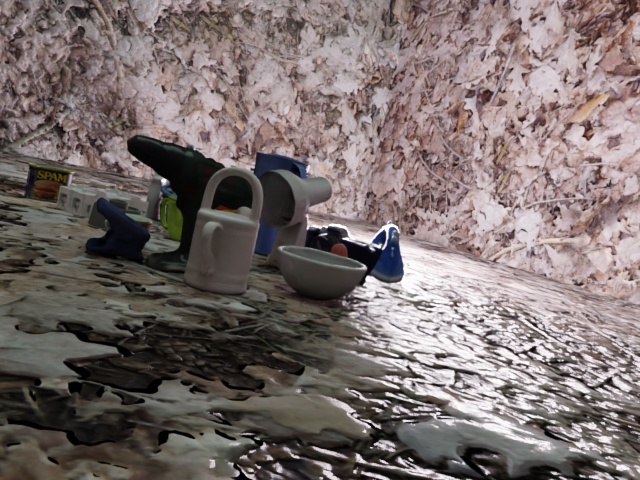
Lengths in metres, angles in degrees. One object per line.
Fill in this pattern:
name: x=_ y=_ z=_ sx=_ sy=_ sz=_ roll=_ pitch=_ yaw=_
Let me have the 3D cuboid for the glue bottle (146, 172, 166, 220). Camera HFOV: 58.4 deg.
glue bottle: x=-0.440 y=-0.144 z=1.555 sx=0.037 sy=0.173 sz=0.078 roll=13 pitch=6 yaw=-5

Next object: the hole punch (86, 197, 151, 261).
hole punch: x=-0.341 y=-0.020 z=0.983 sx=0.101 sy=0.091 sz=0.108 roll=11 pitch=6 yaw=-23

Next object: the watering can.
watering can: x=-0.148 y=-0.021 z=0.913 sx=0.101 sy=0.194 sz=0.172 roll=12 pitch=6 yaw=-13

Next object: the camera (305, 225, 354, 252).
camera: x=0.014 y=0.005 z=1.514 sx=0.142 sy=0.101 sz=0.137 roll=16 pitch=6 yaw=23

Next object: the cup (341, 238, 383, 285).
cup: x=0.087 y=0.053 z=1.240 sx=0.092 sy=0.095 sz=0.117 roll=11 pitch=6 yaw=-19

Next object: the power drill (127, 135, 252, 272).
power drill: x=-0.226 y=-0.052 z=0.968 sx=0.230 sy=0.208 sz=0.075 roll=10 pitch=7 yaw=-31

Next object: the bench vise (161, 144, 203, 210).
bench vise: x=-0.365 y=-0.150 z=1.561 sx=0.122 sy=0.220 sz=0.207 roll=12 pitch=6 yaw=-13

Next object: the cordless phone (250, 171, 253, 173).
cordless phone: x=-0.194 y=-0.094 z=1.579 sx=0.147 sy=0.185 sz=0.094 roll=17 pitch=7 yaw=35

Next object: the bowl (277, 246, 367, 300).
bowl: x=-0.003 y=0.064 z=1.023 sx=0.167 sy=0.075 sz=0.167 roll=13 pitch=6 yaw=-1

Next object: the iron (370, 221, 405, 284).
iron: x=0.179 y=0.025 z=1.496 sx=0.118 sy=0.141 sz=0.258 roll=13 pitch=6 yaw=-2

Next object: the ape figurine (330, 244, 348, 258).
ape figurine: x=0.033 y=0.052 z=1.136 sx=0.078 sy=0.092 sz=0.076 roll=11 pitch=6 yaw=-25

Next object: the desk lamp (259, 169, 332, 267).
desk lamp: x=-0.053 y=-0.041 z=1.242 sx=0.117 sy=0.213 sz=0.204 roll=17 pitch=7 yaw=36
